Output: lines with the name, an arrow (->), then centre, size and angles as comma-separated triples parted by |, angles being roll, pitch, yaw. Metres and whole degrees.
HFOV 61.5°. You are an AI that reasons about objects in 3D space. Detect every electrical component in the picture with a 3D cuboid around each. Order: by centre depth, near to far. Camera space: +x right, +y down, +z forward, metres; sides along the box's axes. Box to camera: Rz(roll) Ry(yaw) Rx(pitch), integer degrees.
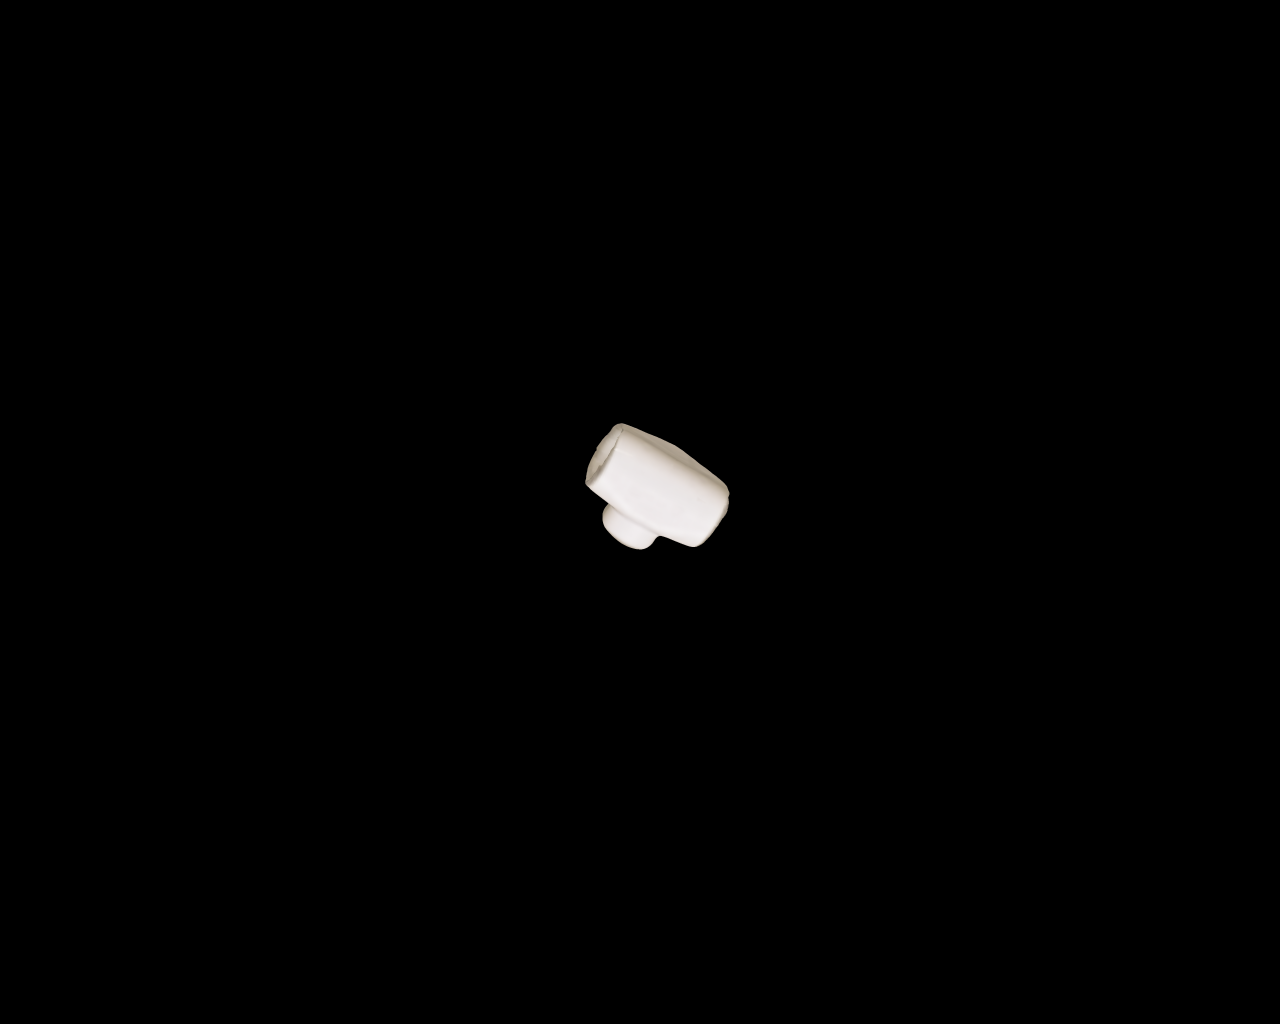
electrical component -> 0.001, -0.003, 0.650 | 0.077, 0.079, 0.044 | 30, 23, -14
